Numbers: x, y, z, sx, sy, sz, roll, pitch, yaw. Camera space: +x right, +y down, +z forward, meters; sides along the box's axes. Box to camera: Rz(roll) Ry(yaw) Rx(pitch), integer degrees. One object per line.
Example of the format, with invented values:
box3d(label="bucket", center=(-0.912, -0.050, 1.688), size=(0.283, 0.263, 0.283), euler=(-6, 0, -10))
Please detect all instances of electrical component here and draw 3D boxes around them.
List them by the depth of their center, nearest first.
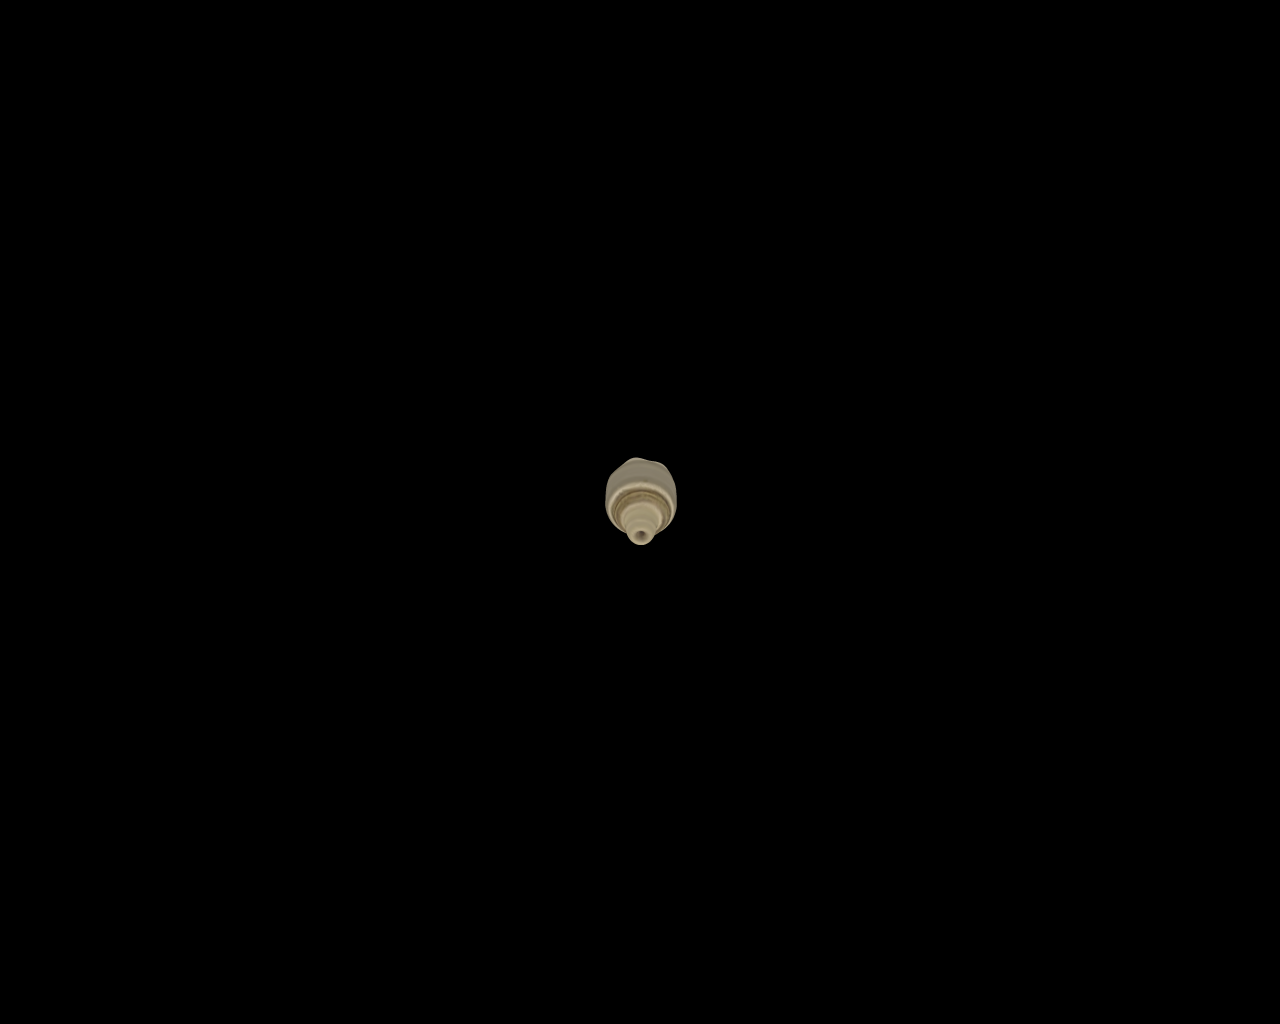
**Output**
box3d(label="electrical component", center=(0.001, -0.003, 0.650), size=(0.043, 0.043, 0.062), euler=(0, 34, 0))
